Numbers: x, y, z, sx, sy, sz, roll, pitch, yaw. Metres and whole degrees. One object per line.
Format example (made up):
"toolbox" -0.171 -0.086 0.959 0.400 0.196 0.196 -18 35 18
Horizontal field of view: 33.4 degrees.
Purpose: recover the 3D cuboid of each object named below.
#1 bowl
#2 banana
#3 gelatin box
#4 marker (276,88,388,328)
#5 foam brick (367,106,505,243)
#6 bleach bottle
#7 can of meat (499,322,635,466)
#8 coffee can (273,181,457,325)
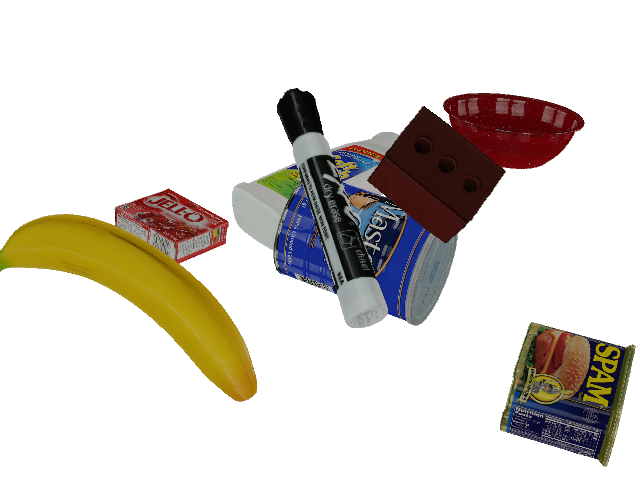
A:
"bowl" 0.219 -0.123 1.233 0.162 0.055 0.162 4 23 -2
"banana" -0.120 0.032 0.679 0.198 0.070 0.037 26 27 6
"gelatin box" -0.148 -0.015 1.055 0.089 0.030 0.073 29 34 31
"marker" 0.003 -0.018 0.476 0.020 0.121 0.020 -14 -28 -8
"foam brick" 0.083 -0.046 0.771 0.078 0.053 0.051 38 -23 0
"bleach bottle" 0.021 -0.075 1.286 0.250 0.068 0.103 -30 45 -31
"can of meat" 0.193 0.116 0.833 0.084 0.057 0.102 15 40 15
"coffee can" 0.042 0.007 0.983 0.140 0.103 0.102 20 7 20
